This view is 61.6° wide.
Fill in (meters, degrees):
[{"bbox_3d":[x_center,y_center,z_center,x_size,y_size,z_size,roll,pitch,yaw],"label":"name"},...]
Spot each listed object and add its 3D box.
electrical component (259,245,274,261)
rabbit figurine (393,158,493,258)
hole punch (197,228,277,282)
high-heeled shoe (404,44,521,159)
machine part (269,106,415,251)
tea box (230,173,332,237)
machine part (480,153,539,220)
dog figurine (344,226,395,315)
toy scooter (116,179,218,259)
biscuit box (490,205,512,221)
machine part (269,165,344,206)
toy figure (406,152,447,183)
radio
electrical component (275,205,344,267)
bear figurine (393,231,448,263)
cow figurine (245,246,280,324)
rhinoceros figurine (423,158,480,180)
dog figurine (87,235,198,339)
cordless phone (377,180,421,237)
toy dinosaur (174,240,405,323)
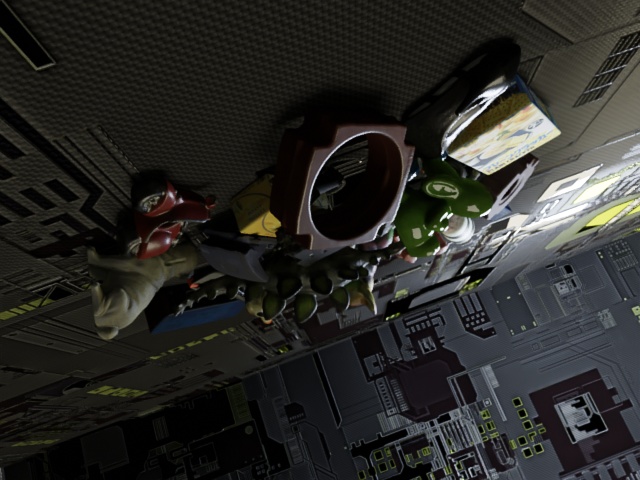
[{"bbox_3d":[-0.154,0.030,1.142,0.078,0.045,0.102,-28,160,25],"label":"electrical component"},{"bbox_3d":[0.215,-0.072,0.959,0.170,0.121,0.158,-17,126,20],"label":"rabbit figurine"},{"bbox_3d":[-0.154,0.026,0.995,0.142,0.092,0.115,12,179,27],"label":"hole punch"},{"bbox_3d":[0.217,-0.218,0.856,0.145,0.086,0.249,-49,-173,-13],"label":"high-heeled shoe"},{"bbox_3d":[0.032,-0.093,0.802,0.201,0.087,0.201,-9,123,-37],"label":"machine part"},{"bbox_3d":[-0.064,-0.055,0.964,0.098,0.068,0.169,-33,157,31],"label":"tea box"},{"bbox_3d":[0.408,-0.124,1.195,0.179,0.056,0.179,-39,158,-19],"label":"machine part"},{"bbox_3d":[0.107,0.056,1.225,0.192,0.219,0.108,-20,165,0],"label":"dog figurine"},{"bbox_3d":[-0.237,-0.033,0.839,0.135,0.075,0.184,-8,153,-36],"label":"toy scooter"},{"bbox_3d":[0.431,-0.096,1.385,0.063,0.059,0.202,-32,158,26],"label":"biscuit box"},{"bbox_3d":[-0.015,-0.094,0.902,0.139,0.084,0.039,-24,139,-50],"label":"machine part"},{"bbox_3d":[0.172,-0.142,0.996,0.154,0.057,0.064,-21,-164,-3],"label":"toy figure"},{"bbox_3d":[-0.296,0.155,1.304,0.229,0.073,0.131,-9,157,-36],"label":"radio"},{"bbox_3d":[-0.002,-0.003,0.981,0.115,0.058,0.134,-26,161,15],"label":"electrical component"},{"bbox_3d":[0.238,0.016,1.396,0.120,0.132,0.195,-10,154,-10],"label":"bear figurine"},{"bbox_3d":[-0.099,0.092,1.247,0.195,0.086,0.127,-50,164,-13],"label":"cow figurine"},{"bbox_3d":[0.259,-0.113,1.086,0.112,0.073,0.190,-46,161,8],"label":"rhinoceros figurine"},{"bbox_3d":[-0.301,0.080,0.945,0.190,0.172,0.121,-4,167,-23],"label":"dog figurine"},{"bbox_3d":[0.182,-0.099,1.119,0.184,0.089,0.146,-28,163,-13],"label":"cordless phone"},{"bbox_3d":[-0.054,0.065,1.078,0.472,0.199,0.104,-11,131,1],"label":"toy dinosaur"}]
